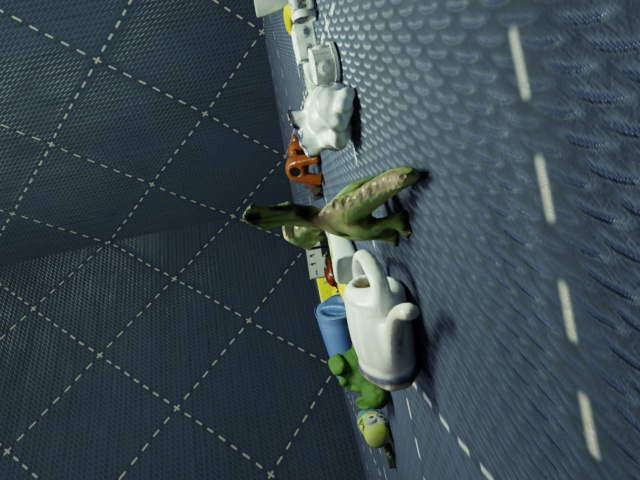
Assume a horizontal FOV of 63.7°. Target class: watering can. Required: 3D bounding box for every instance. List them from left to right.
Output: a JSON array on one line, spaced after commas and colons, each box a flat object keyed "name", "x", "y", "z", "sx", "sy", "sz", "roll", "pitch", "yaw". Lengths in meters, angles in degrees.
[{"name": "watering can", "x": 0.104, "y": 0.139, "z": 0.823, "sx": 0.350, "sy": 0.104, "sz": 0.222, "roll": -122, "pitch": 19, "yaw": -77}]

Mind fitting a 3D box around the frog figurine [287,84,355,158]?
[{"name": "frog figurine", "x": 0.026, "y": -0.241, "z": 0.974, "sx": 0.157, "sy": 0.122, "sz": 0.140, "roll": -36, "pitch": 51, "yaw": 45}]

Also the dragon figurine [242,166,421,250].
[{"name": "dragon figurine", "x": 0.002, "y": -0.040, "z": 0.795, "sx": 0.406, "sy": 0.243, "sz": 0.123, "roll": 92, "pitch": 170, "yaw": -79}]
